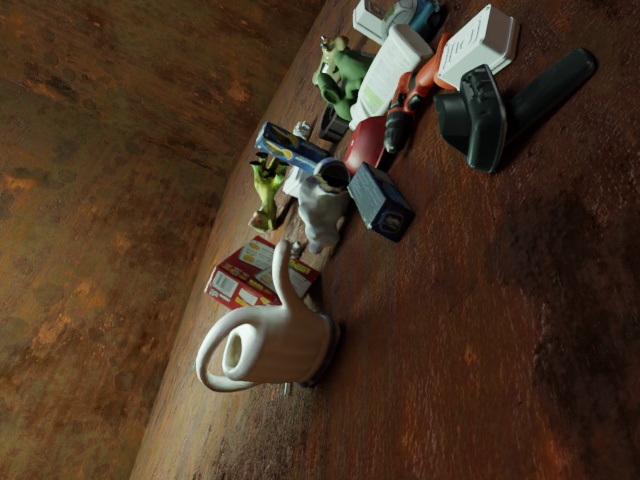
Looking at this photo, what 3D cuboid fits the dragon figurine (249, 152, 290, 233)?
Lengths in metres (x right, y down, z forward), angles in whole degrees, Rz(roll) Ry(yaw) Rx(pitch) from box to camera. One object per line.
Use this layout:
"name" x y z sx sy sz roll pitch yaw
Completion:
"dragon figurine" -0.161 -0.150 1.666 0.418 0.122 0.238 -73 -10 -65

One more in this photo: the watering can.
"watering can" -0.061 0.145 0.836 0.341 0.223 0.106 -55 39 29

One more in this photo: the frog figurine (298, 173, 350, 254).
"frog figurine" 0.003 -0.055 1.091 0.139 0.123 0.157 -26 -40 -62
